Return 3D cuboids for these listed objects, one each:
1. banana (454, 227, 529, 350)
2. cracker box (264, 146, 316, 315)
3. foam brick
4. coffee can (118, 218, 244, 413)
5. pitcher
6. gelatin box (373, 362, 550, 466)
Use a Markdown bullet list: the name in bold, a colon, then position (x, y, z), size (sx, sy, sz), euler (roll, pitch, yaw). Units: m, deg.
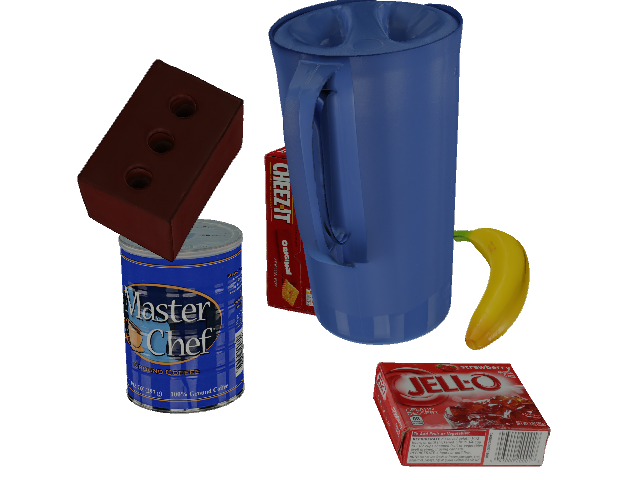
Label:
- **banana**: position (0.168, 0.038, 1.021), size (0.070, 0.037, 0.197), euler (-25, 25, 16)
- **cracker box**: position (0.015, -0.032, 1.151), size (0.072, 0.164, 0.213), euler (7, 18, 25)
- **foam brick**: position (-0.079, -0.040, 0.542), size (0.053, 0.078, 0.051), euler (26, -21, 5)
- **coffee can**: position (-0.116, 0.061, 0.905), size (0.103, 0.140, 0.103), euler (0, 16, 0)
- **pitcher**: position (0.034, -0.044, 0.776), size (0.149, 0.243, 0.145), euler (-13, 29, -14)
- **gelatin box**: position (0.082, 0.102, 0.637), size (0.089, 0.030, 0.073), euler (3, 24, -11)
